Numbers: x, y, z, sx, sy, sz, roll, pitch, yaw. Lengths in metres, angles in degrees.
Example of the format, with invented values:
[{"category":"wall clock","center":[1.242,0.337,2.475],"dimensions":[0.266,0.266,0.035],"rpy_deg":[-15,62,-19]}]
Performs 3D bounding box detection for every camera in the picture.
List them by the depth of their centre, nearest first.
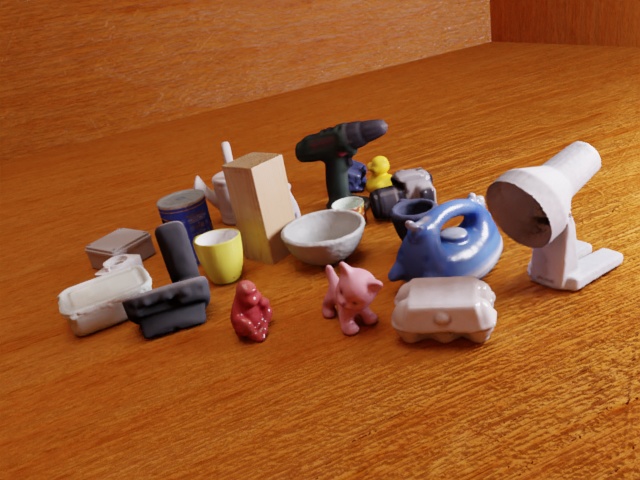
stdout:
[{"category":"camera","center":[0.175,-0.105,1.262],"dimensions":[0.137,0.101,0.143],"rpy_deg":[-13,24,-4]}]

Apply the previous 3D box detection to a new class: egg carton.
[{"category":"egg carton","center":[0.181,0.104,0.842],"dimensions":[0.150,0.069,0.107],"rpy_deg":[-4,25,15]}]

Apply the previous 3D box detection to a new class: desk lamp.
[{"category":"desk lamp","center":[0.365,-0.033,0.889],"dimensions":[0.204,0.214,0.117],"rpy_deg":[-23,27,-25]}]

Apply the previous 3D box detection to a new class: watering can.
[{"category":"watering can","center":[-0.218,-0.140,1.389],"dimensions":[0.173,0.194,0.100],"rpy_deg":[-23,27,-26]}]

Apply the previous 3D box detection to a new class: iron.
[{"category":"iron","center":[0.231,-0.010,0.982],"dimensions":[0.259,0.142,0.118],"rpy_deg":[-28,30,-34]}]

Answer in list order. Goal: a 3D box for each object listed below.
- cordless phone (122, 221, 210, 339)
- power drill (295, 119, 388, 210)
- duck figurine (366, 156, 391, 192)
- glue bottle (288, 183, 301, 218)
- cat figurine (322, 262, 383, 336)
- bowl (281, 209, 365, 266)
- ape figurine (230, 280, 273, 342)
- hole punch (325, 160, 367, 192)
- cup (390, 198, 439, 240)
[{"category":"cordless phone","center":[-0.273,0.062,0.981],"dimensions":[0.148,0.185,0.094],"rpy_deg":[-18,25,-15]},{"category":"power drill","center":[0.059,-0.171,1.324],"dimensions":[0.228,0.209,0.076],"rpy_deg":[1,27,24]},{"category":"duck figurine","center":[0.156,-0.165,1.421],"dimensions":[0.078,0.086,0.104],"rpy_deg":[-28,29,-33]},{"category":"glue bottle","center":[-0.089,-0.094,1.260],"dimensions":[0.078,0.173,0.037],"rpy_deg":[-27,29,-31]},{"category":"cat figurine","center":[0.046,0.078,0.894],"dimensions":[0.067,0.118,0.127],"rpy_deg":[-22,27,-23]},{"category":"bowl","center":[0.010,0.004,1.125],"dimensions":[0.167,0.075,0.167],"rpy_deg":[-9,24,4]},{"category":"ape figurine","center":[-0.114,0.109,0.925],"dimensions":[0.078,0.092,0.075],"rpy_deg":[-30,31,-36]},{"category":"hole punch","center":[0.069,-0.178,1.478],"dimensions":[0.101,0.091,0.108],"rpy_deg":[-5,25,12]},{"category":"cup","center":[0.178,-0.024,1.093],"dimensions":[0.092,0.095,0.117],"rpy_deg":[-15,25,-10]}]
